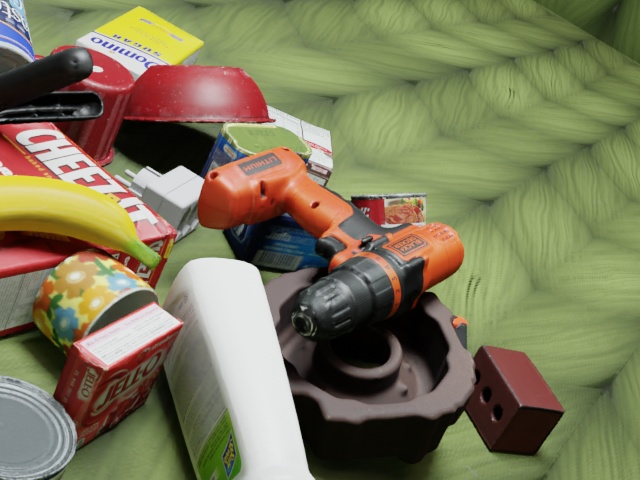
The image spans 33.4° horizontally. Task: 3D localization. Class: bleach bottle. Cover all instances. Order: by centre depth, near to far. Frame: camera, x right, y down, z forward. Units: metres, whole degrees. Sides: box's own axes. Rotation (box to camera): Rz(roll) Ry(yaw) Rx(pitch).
[{"bbox_3d":[-0.051,0.129,0.687,0.068,0.103,0.251,6,39,-24],"label":"bleach bottle"}]

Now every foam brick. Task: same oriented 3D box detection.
[{"bbox_3d":[0.159,0.135,0.906,0.051,0.053,0.078,12,29,-29],"label":"foam brick"}]

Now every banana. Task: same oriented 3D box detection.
[{"bbox_3d":[-0.196,-0.016,0.690,0.197,0.037,0.070,4,30,-41],"label":"banana"}]

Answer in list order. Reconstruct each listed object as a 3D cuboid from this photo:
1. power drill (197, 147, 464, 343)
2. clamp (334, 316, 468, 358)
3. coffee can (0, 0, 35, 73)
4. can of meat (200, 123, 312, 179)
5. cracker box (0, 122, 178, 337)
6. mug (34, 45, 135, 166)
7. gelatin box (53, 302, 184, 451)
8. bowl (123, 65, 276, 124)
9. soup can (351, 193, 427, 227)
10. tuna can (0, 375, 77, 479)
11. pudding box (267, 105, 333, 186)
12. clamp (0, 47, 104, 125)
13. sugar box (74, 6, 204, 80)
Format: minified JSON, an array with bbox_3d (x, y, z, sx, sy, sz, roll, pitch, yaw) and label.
[{"bbox_3d":[-0.005,0.001,0.828,0.188,0.057,0.184,33,34,28],"label":"power drill"},{"bbox_3d":[0.065,0.092,0.914,0.120,0.039,0.171,40,29,16],"label":"clamp"},{"bbox_3d":[-0.305,-0.181,0.928,0.102,0.103,0.140,7,49,-36],"label":"coffee can"},{"bbox_3d":[-0.065,-0.062,1.015,0.101,0.084,0.057,-5,42,-47],"label":"can of meat"},{"bbox_3d":[-0.235,-0.014,0.779,0.164,0.072,0.213,40,28,22],"label":"cracker box"},{"bbox_3d":[-0.232,-0.131,0.985,0.117,0.082,0.093,25,26,-5],"label":"mug"},{"bbox_3d":[-0.133,0.088,0.688,0.030,0.073,0.089,34,27,13],"label":"gelatin box"},{"bbox_3d":[-0.123,-0.145,1.062,0.162,0.055,0.162,1,8,0],"label":"bowl"},{"bbox_3d":[0.062,0.009,0.951,0.068,0.102,0.068,-2,3,0],"label":"soup can"},{"bbox_3d":[-0.188,0.119,0.622,0.086,0.034,0.086,22,26,-12],"label":"tuna can"},{"bbox_3d":[-0.033,-0.100,1.170,0.090,0.039,0.113,21,25,-12],"label":"pudding box"},{"bbox_3d":[-0.269,-0.107,0.837,0.209,0.036,0.165,-12,-5,-16],"label":"clamp"},{"bbox_3d":[-0.203,-0.207,1.193,0.093,0.048,0.176,28,25,0],"label":"sugar box"}]
